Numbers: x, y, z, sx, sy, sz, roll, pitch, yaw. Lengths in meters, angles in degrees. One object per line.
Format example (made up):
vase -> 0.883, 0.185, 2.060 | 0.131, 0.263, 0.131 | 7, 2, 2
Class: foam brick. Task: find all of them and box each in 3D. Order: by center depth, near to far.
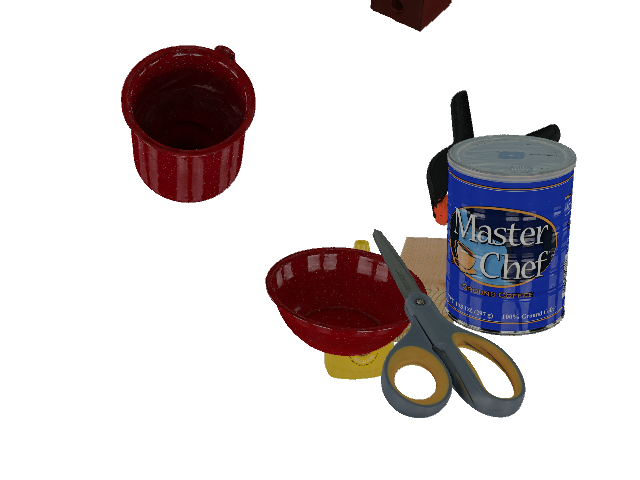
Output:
foam brick -> 0.077, -0.223, 0.878 | 0.053, 0.078, 0.051 | 29, 57, 22

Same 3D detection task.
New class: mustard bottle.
mustard bottle -> 0.054, 0.091, 1.436 | 0.096, 0.192, 0.058 | -3, 21, -8

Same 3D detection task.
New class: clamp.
clamp -> 0.153, -0.087, 1.088 | 0.120, 0.039, 0.171 | 29, 55, 29

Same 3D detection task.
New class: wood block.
wood block -> 0.163, 0.073, 1.633 | 0.091, 0.090, 0.206 | 3, 22, 10

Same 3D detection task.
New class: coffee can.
coffee can -> 0.156, -0.006, 0.888 | 0.103, 0.140, 0.103 | -1, 23, 0

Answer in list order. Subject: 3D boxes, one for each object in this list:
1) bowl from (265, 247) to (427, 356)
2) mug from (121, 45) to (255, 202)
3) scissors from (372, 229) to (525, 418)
bowl -> 0.024, 0.068, 1.072 | 0.162, 0.055, 0.162 | 4, 28, -2
mug -> -0.092, -0.090, 0.778 | 0.093, 0.117, 0.081 | 20, -28, 3
scissors -> 0.054, 0.054, 0.708 | 0.096, 0.016, 0.202 | -16, 38, -27
